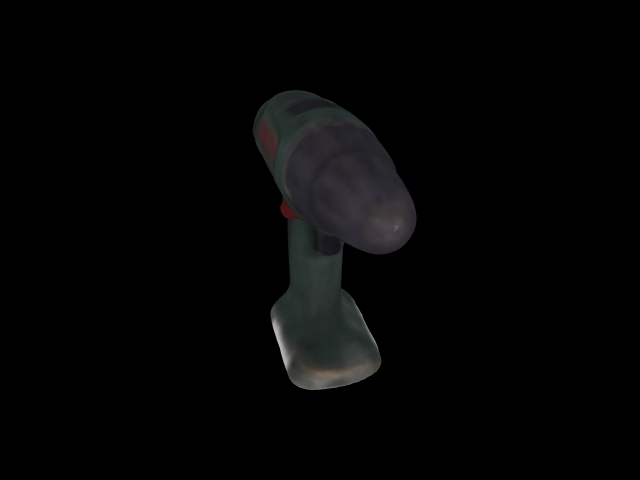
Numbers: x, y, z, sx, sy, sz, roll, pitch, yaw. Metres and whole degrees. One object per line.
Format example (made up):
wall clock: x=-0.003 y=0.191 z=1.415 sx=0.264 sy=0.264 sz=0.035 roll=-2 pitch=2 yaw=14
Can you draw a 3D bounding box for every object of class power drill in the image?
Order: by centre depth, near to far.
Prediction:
power drill: x=0.004 y=0.001 z=0.400 sx=0.076 sy=0.208 sz=0.229 roll=-11 pitch=39 yaw=-13
